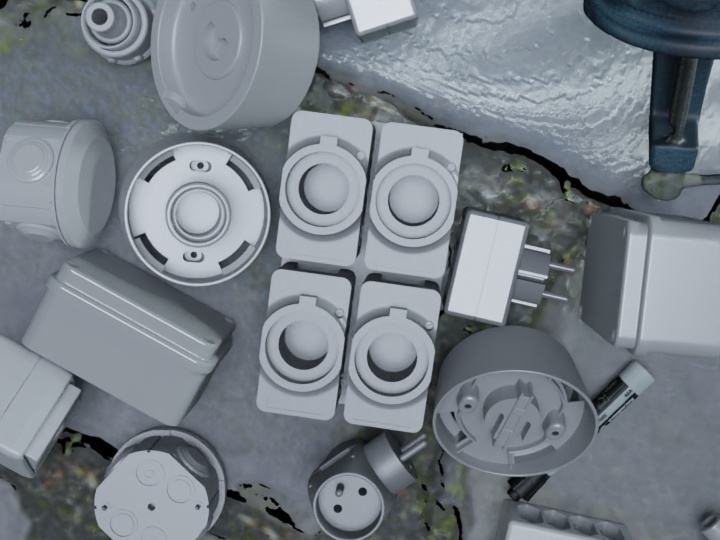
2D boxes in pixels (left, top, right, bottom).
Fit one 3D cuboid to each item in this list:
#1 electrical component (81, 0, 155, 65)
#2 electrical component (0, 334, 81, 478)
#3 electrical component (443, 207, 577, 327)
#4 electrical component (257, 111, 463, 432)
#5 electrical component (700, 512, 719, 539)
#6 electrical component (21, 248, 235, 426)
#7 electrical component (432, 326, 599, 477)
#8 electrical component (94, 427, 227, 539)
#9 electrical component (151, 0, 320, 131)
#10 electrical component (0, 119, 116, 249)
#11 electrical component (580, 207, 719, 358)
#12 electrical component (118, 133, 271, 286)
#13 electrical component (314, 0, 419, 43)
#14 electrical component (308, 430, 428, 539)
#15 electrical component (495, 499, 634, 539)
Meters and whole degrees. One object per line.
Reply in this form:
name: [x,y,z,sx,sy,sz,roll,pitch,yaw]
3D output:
electrical component: [-0.152,-0.153,0.665,0.048,0.062,0.048,0,96,3]
electrical component: [-0.215,0.091,0.684,0.061,0.096,0.061,28,68,0]
electrical component: [0.096,0.001,0.675,0.077,0.047,0.065,13,97,2]
electrical component: [0.000,0.000,0.674,0.105,0.060,0.186,8,97,2]
electrical component: [0.245,0.184,0.689,0.043,0.043,0.062,-42,92,7]
electrical component: [-0.143,0.039,0.678,0.113,0.078,0.057,29,100,0]
electrical component: [0.094,0.085,0.666,0.099,0.064,0.099,1,120,1]
electrical component: [-0.130,0.147,0.703,0.080,0.051,0.080,0,96,3]
electrical component: [-0.070,-0.136,0.647,0.108,0.060,0.108,2,93,45]
electrical component: [-0.188,-0.055,0.670,0.051,0.080,0.080,6,97,8]
electrical component: [0.172,0.005,0.638,0.057,0.113,0.078,5,97,0]
electrical component: [-0.105,-0.037,0.687,0.099,0.064,0.099,-1,98,-10]
electrical component: [-0.010,-0.173,0.662,0.077,0.047,0.065,-17,95,6]
electrical component: [0.010,0.128,0.679,0.079,0.077,0.043,-35,93,6]
electrical component: [0.128,0.199,0.695,0.083,0.047,0.075,12,96,2]
